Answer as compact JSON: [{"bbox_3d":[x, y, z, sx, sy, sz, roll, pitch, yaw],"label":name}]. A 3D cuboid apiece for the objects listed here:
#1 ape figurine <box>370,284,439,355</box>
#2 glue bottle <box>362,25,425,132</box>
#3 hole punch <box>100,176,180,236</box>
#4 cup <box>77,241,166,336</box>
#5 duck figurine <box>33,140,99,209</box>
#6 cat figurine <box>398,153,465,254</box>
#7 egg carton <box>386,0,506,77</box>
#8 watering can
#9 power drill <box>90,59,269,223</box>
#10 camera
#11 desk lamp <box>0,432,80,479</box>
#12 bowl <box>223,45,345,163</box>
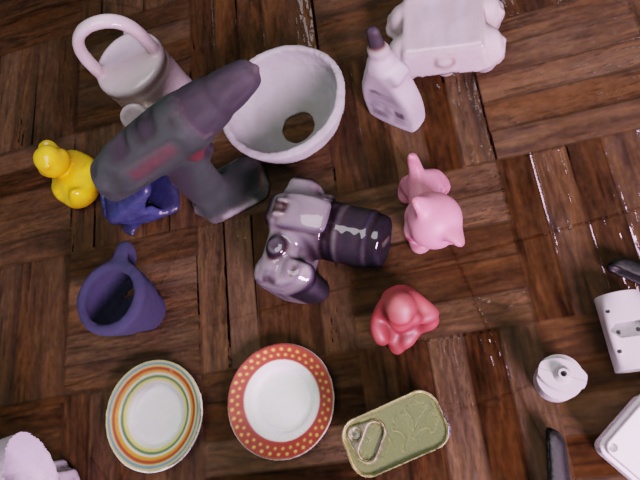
[{"bbox_3d":[0.089,0.081,0.621,0.077,0.092,0.076,-4,71,15],"label":"ape figurine"},{"bbox_3d":[0.079,-0.192,0.673,0.078,0.173,0.037,31,83,23],"label":"glue bottle"},{"bbox_3d":[-0.256,-0.076,0.776,0.101,0.091,0.108,-21,67,9],"label":"hole punch"},{"bbox_3d":[-0.236,0.068,0.719,0.091,0.095,0.118,-1,72,16],"label":"cup"},{"bbox_3d":[-0.368,-0.099,0.820,0.077,0.086,0.104,-35,66,3],"label":"duck figurine"},{"bbox_3d":[0.120,-0.037,0.638,0.067,0.118,0.127,-16,68,11],"label":"cat figurine"},{"bbox_3d":[0.158,-0.258,0.729,0.150,0.069,0.107,-2,71,16],"label":"egg carton"},{"bbox_3d":[-0.243,-0.222,0.766,0.101,0.194,0.172,-38,66,1],"label":"watering can"},{"bbox_3d":[-0.142,-0.103,0.687,0.229,0.209,0.075,-27,66,6],"label":"power drill"},{"bbox_3d":[0.006,0.002,0.667,0.136,0.101,0.143,11,75,20],"label":"camera"},{"bbox_3d":[-0.345,0.296,0.607,0.203,0.214,0.118,-27,66,6],"label":"desk lamp"},{"bbox_3d":[-0.041,-0.166,0.753,0.167,0.075,0.167,-5,70,15],"label":"bowl"}]
